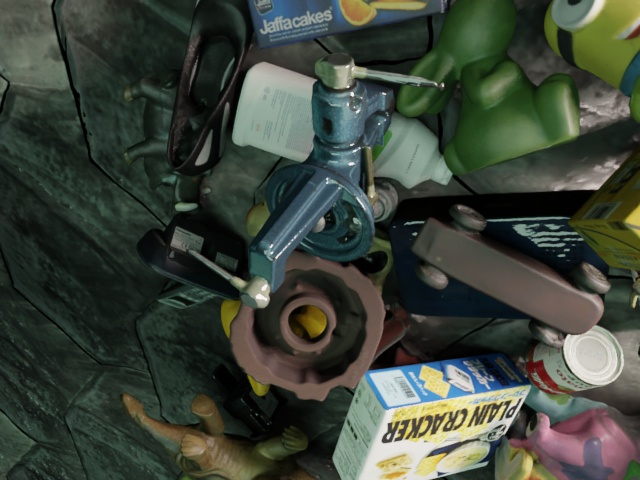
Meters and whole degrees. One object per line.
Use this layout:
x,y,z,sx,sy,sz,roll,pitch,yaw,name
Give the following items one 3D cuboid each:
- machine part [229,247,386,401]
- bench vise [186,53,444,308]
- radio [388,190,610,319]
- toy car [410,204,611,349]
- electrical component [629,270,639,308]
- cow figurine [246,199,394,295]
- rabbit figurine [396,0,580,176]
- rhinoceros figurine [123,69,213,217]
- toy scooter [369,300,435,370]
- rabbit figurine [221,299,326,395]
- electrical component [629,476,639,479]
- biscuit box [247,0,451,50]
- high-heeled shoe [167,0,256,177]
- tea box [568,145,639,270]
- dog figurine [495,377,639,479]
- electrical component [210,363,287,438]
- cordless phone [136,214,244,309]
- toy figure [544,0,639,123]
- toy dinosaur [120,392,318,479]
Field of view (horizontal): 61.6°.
-0.014,0.093,0.620,0.179,0.056,0.179,0,98,2,machine part
-0.003,-0.043,0.500,0.129,0.240,0.223,28,143,11,bench vise
0.202,0.019,0.615,0.230,0.073,0.131,-1,115,22,radio
0.191,0.034,0.551,0.202,0.053,0.089,26,117,2,toy car
0.347,0.058,0.520,0.078,0.045,0.102,-26,104,31,electrical component
-0.001,-0.002,0.672,0.195,0.085,0.127,17,118,8,cow figurine
0.164,-0.160,0.536,0.159,0.121,0.170,-16,90,33,rabbit figurine
-0.188,-0.123,0.694,0.112,0.073,0.190,4,115,6,rhinoceros figurine
0.091,0.154,0.711,0.183,0.075,0.135,36,97,-26,toy scooter
-0.066,0.136,0.765,0.173,0.122,0.162,21,131,26,rabbit figurine
0.397,0.312,0.715,0.094,0.021,0.063,45,121,-4,electrical component
0.028,-0.247,0.554,0.203,0.059,0.062,-3,114,22,biscuit box
-0.127,-0.196,0.587,0.086,0.145,0.248,13,120,13,high-heeled shoe
0.321,-0.054,0.477,0.068,0.098,0.169,45,91,-3,tea box
0.348,0.269,0.662,0.219,0.108,0.191,18,114,9,dog figurine
-0.113,0.239,0.839,0.048,0.075,0.119,-30,100,31,electrical component
-0.206,0.049,0.761,0.146,0.089,0.184,26,145,-33,cordless phone
0.266,-0.156,0.444,0.180,0.082,0.089,47,163,23,toy figure
-0.089,0.346,0.799,0.471,0.105,0.198,31,140,-9,toy dinosaur
